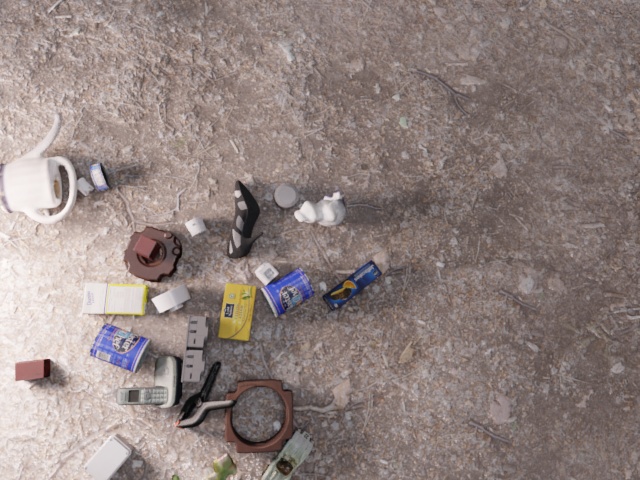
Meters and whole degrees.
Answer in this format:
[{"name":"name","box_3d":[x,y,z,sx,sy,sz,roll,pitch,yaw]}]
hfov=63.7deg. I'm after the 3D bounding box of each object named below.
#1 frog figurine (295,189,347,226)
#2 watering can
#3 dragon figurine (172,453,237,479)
[{"name":"frog figurine","box_3d":[0.005,-0.084,1.679,0.162,0.137,0.121,-35,116,-33]},{"name":"watering can","box_3d":[-0.865,-0.212,1.570,0.225,0.103,0.350,-9,80,-12]},{"name":"dragon figurine","box_3d":[-0.328,0.804,1.448,0.242,0.122,0.412,12,85,-16]}]
